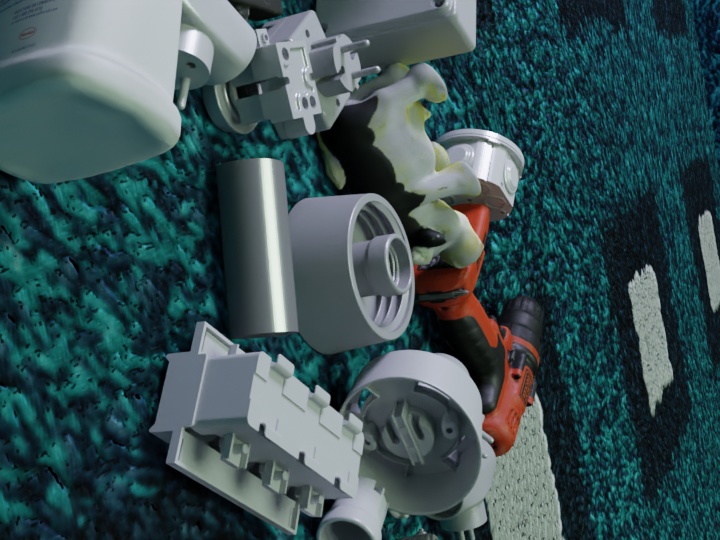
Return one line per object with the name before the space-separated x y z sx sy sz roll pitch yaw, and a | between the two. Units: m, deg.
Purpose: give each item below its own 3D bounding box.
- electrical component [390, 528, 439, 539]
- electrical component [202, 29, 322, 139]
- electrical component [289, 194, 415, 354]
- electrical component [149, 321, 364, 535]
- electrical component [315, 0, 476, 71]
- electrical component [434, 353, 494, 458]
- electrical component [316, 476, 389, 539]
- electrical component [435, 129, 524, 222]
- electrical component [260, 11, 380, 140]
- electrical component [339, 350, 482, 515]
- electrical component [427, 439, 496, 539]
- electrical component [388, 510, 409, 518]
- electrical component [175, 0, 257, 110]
electrical component | 0.034 0.223 0.728 0.061 0.061 0.096 47 34 -48
electrical component | -0.060 -0.108 0.641 0.048 0.055 0.066 -29 108 -62
electrical component | 0.000 0.000 0.721 0.108 0.060 0.108 29 57 -58
electrical component | -0.050 0.089 0.592 0.121 0.063 0.078 47 43 -49
electrical component | 0.027 -0.207 0.785 0.056 0.109 0.108 40 47 -56
electrical component | 0.067 0.112 0.813 0.079 0.044 0.077 37 36 -1
electrical component | -0.003 0.161 0.692 0.046 0.040 0.040 -60 134 -60
electrical component | 0.097 -0.079 0.917 0.080 0.080 0.051 48 46 -47
electrical component | -0.025 -0.129 0.694 0.065 0.077 0.047 65 31 -29
electrical component | 0.035 0.105 0.718 0.064 0.099 0.099 -70 142 -54
electrical component | 0.076 0.177 0.835 0.077 0.044 0.079 -22 102 -63
electrical component | 0.048 0.152 0.767 0.048 0.062 0.048 29 57 -58
electrical component | -0.097 -0.125 0.585 0.077 0.044 0.079 43 45 -51
